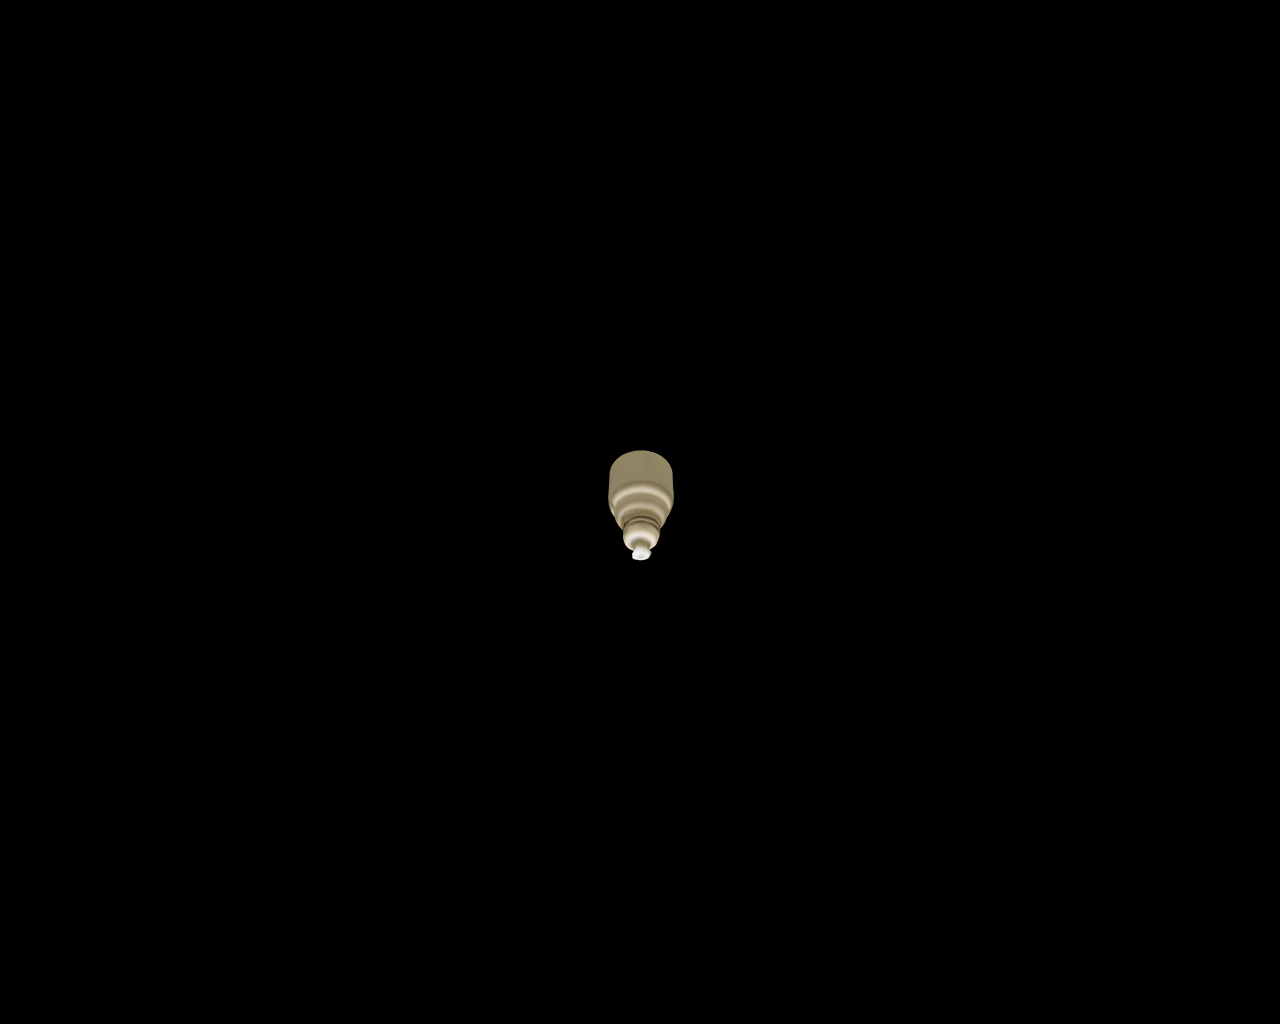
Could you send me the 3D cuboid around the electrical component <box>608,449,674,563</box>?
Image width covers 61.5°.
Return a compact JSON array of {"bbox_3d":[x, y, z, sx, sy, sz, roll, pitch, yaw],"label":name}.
[{"bbox_3d":[0.001,-0.003,0.650,0.040,0.078,0.040,0,-43,0],"label":"electrical component"}]
